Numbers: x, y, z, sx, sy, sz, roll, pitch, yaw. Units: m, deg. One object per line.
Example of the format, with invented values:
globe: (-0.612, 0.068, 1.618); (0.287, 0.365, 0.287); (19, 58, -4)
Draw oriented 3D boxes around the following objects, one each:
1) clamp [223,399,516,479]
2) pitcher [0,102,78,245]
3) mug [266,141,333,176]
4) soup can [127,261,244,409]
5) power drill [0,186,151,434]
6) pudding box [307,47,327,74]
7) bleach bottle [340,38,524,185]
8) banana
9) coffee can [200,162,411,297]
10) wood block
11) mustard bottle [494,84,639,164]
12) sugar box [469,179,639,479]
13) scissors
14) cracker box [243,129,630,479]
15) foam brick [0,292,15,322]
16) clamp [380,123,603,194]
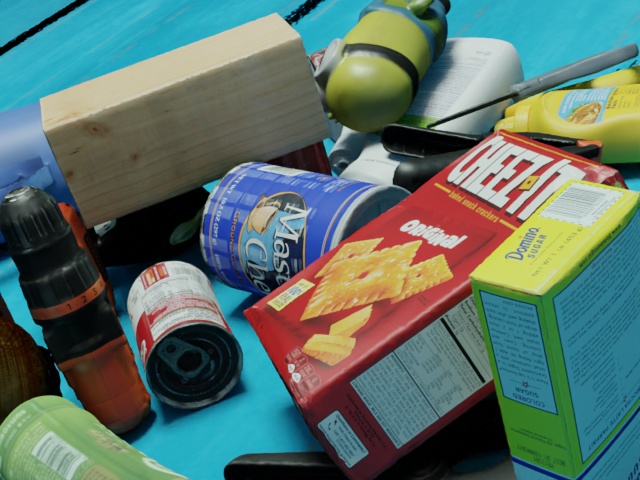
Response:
clamp: (0.050, 0.135, 0.604); (0.209, 0.036, 0.165); (-25, 29, -16)
pitcher: (-0.307, -0.057, 1.025); (0.242, 0.145, 0.149); (-21, 64, -12)
mug: (-0.040, -0.054, 0.921); (0.093, 0.081, 0.117); (12, 41, 40)
soup can: (-0.099, 0.065, 0.768); (0.068, 0.068, 0.102); (-22, 30, -8)
power drill: (-0.185, 0.031, 0.775); (0.057, 0.184, 0.188); (-22, 21, -10)
pudding box: (0.025, -0.184, 1.106); (0.090, 0.039, 0.113); (-22, 3, -9)
bleach bottle: (0.084, -0.092, 0.940); (0.103, 0.068, 0.250); (7, 40, 38)
banana: (0.264, -0.133, 0.942); (0.197, 0.037, 0.070); (-19, 10, -5)
coffee can: (-0.005, 0.001, 0.790); (0.141, 0.103, 0.102); (14, 42, 42)
wood block: (-0.108, -0.098, 0.852); (0.206, 0.090, 0.091); (-22, 28, -6)
mustard bottle: (0.235, -0.094, 0.864); (0.192, 0.058, 0.096); (0, 30, 27)
sugar box: (0.131, 0.068, 0.533); (0.048, 0.176, 0.093); (17, 43, 41)
scissors: (0.189, -0.132, 0.896); (0.201, 0.016, 0.096); (-24, 6, -35)
cracker box: (0.069, 0.028, 0.636); (0.213, 0.072, 0.164); (-36, 20, -3)
foam brick: (-0.275, 0.070, 0.843); (0.051, 0.078, 0.053); (-17, 32, -1)
clamp: (0.127, -0.066, 0.825); (0.171, 0.039, 0.120); (-1, 28, -11)
